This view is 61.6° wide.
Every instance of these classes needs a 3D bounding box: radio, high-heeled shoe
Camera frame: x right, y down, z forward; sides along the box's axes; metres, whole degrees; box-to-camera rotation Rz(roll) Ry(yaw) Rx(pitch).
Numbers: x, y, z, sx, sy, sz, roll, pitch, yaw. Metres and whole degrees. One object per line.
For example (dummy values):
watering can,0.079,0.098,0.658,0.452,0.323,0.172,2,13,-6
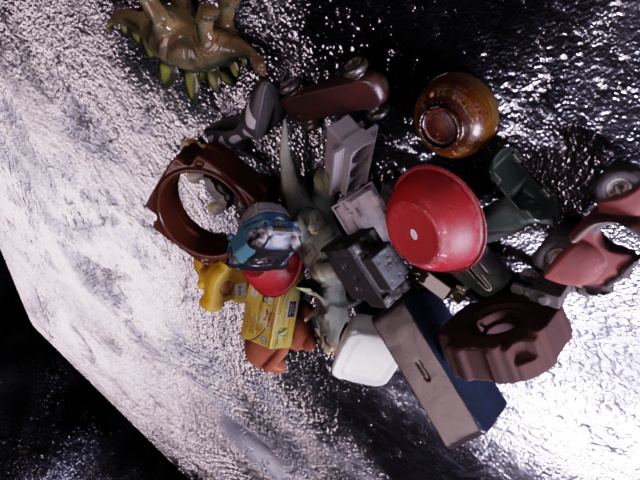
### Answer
radio,0.192,0.193,0.851,0.073,0.131,0.229,-39,71,31
high-heeled shoe,-0.144,-0.222,0.941,0.145,0.086,0.248,34,151,8

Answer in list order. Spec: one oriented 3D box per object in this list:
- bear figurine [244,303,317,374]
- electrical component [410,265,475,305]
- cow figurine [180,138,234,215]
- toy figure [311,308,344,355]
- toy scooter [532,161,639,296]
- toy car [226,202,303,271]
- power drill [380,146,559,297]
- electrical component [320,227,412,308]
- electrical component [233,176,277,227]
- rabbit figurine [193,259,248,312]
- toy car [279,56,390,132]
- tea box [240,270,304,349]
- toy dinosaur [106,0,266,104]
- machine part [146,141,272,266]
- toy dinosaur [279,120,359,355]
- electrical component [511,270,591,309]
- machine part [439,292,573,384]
bear figurine,-0.073,0.225,1.227,0.196,0.131,0.120,-26,64,23
electrical component,0.194,0.061,0.841,0.102,0.078,0.045,40,116,24
cow figurine,-0.220,-0.140,1.106,0.098,0.068,0.167,-16,110,44
toy figure,0.036,0.205,1.129,0.154,0.058,0.064,57,179,-8
toy scooter,0.352,0.007,0.638,0.135,0.075,0.183,39,135,14
toy car,-0.096,-0.011,0.896,0.161,0.109,0.103,135,132,-56
power drill,0.205,-0.038,0.748,0.232,0.086,0.207,50,137,5
electrical component,0.073,0.042,0.815,0.114,0.058,0.134,54,159,-10
electrical component,-0.132,-0.074,1.065,0.075,0.048,0.119,23,121,32
rabbit figurine,-0.257,0.069,1.277,0.173,0.122,0.162,34,139,51
toy car,0.020,-0.218,0.815,0.202,0.053,0.089,2,140,46
tea box,-0.102,0.135,1.138,0.098,0.068,0.169,15,96,39
toy dinosaur,-0.254,-0.358,0.947,0.472,0.105,0.198,34,142,29
machine part,-0.204,-0.063,1.000,0.201,0.087,0.201,38,122,-7
toy dinosaur,-0.008,-0.006,0.965,0.192,0.131,0.404,-12,102,55
electrical component,0.313,0.066,0.728,0.094,0.063,0.021,16,129,36
machine part,0.257,0.131,0.756,0.179,0.179,0.056,-9,108,49
